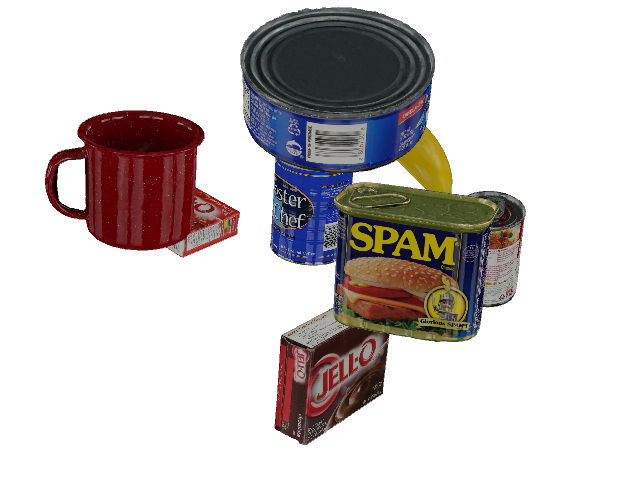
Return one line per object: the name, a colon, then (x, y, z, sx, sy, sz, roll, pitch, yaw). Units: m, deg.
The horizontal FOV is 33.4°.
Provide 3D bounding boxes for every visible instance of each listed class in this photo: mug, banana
mug: (-0.147, -0.043, 0.800, 0.117, 0.081, 0.093, -6, 28, -22)
banana: (0.043, -0.087, 0.899, 0.198, 0.070, 0.037, 36, 23, 33)

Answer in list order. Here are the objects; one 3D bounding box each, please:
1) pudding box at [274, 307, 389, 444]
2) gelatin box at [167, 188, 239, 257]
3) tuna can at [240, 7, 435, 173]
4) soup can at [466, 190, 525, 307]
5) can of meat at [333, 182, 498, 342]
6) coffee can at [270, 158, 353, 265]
pudding box: (0.011, 0.104, 0.884, 0.039, 0.090, 0.113, 22, 29, 31)
gelatin box: (-0.135, -0.024, 1.041, 0.089, 0.030, 0.073, 30, 37, 33)
tuna can: (0.007, -0.068, 0.479, 0.086, 0.034, 0.086, 1, 43, -1)
soup can: (0.173, 0.009, 1.100, 0.068, 0.102, 0.068, -1, 36, 1)
can of meat: (0.059, 0.014, 0.691, 0.102, 0.084, 0.057, 9, 22, 17)
coffee can: (-0.011, -0.053, 1.376, 0.103, 0.140, 0.103, 3, 28, -2)
